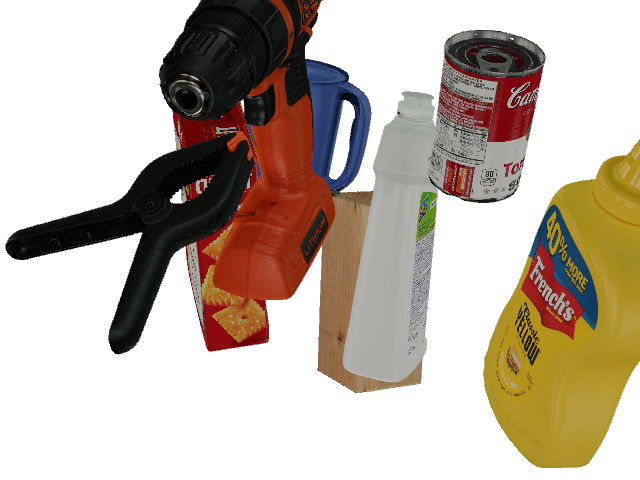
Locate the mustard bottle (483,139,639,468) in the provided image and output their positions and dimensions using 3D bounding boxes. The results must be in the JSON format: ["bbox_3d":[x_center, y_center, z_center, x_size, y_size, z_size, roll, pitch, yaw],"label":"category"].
[{"bbox_3d":[0.141,0.027,0.558,0.058,0.192,0.096,2,42,-13],"label":"mustard bottle"}]

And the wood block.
[{"bbox_3d":[0.058,0.053,1.190,0.090,0.206,0.091,-4,13,-30],"label":"wood block"}]

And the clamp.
[{"bbox_3d":[-0.142,-0.019,0.859,0.165,0.209,0.036,28,-27,32],"label":"clamp"}]

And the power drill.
[{"bbox_3d":[-0.033,-0.061,0.596,0.057,0.188,0.184,11,38,15],"label":"power drill"}]

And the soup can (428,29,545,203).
[{"bbox_3d":[0.113,-0.086,0.743,0.068,0.102,0.068,3,35,-2],"label":"soup can"}]

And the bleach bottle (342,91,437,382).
[{"bbox_3d":[0.071,-0.007,0.946,0.068,0.251,0.102,12,19,16],"label":"bleach bottle"}]

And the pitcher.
[{"bbox_3d":[-0.033,-0.111,1.400,0.144,0.243,0.149,-2,24,-22],"label":"pitcher"}]

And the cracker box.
[{"bbox_3d":[-0.099,-0.024,1.064,0.072,0.214,0.164,-7,34,-10],"label":"cracker box"}]
